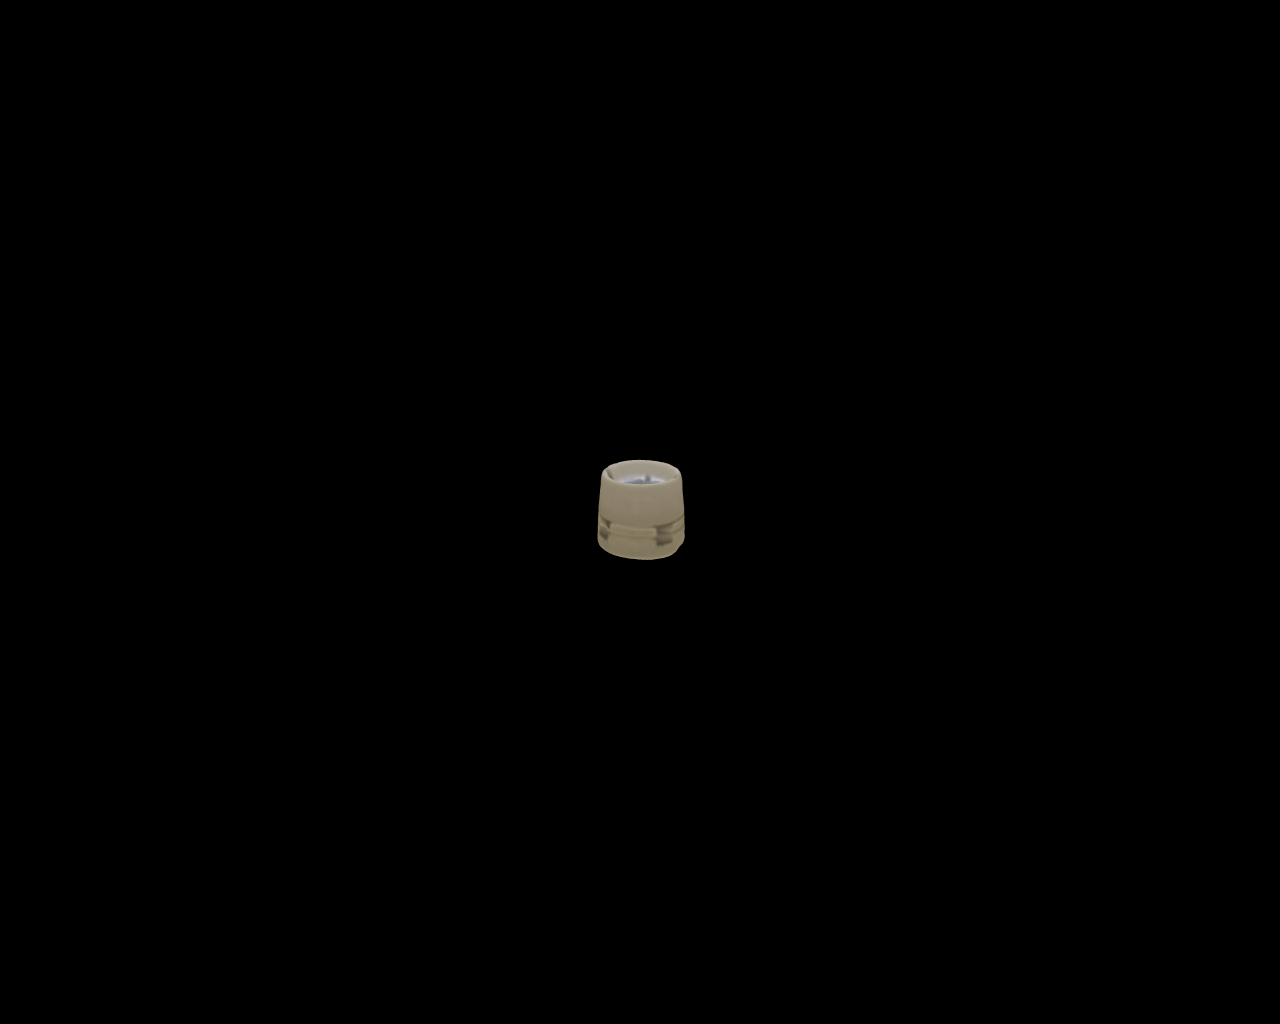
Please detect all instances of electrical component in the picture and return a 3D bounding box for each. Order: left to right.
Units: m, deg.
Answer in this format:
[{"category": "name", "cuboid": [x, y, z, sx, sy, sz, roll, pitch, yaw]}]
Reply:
[{"category": "electrical component", "cuboid": [0.001, -0.003, 0.650, 0.055, 0.047, 0.055, 0, 21, 0]}]
